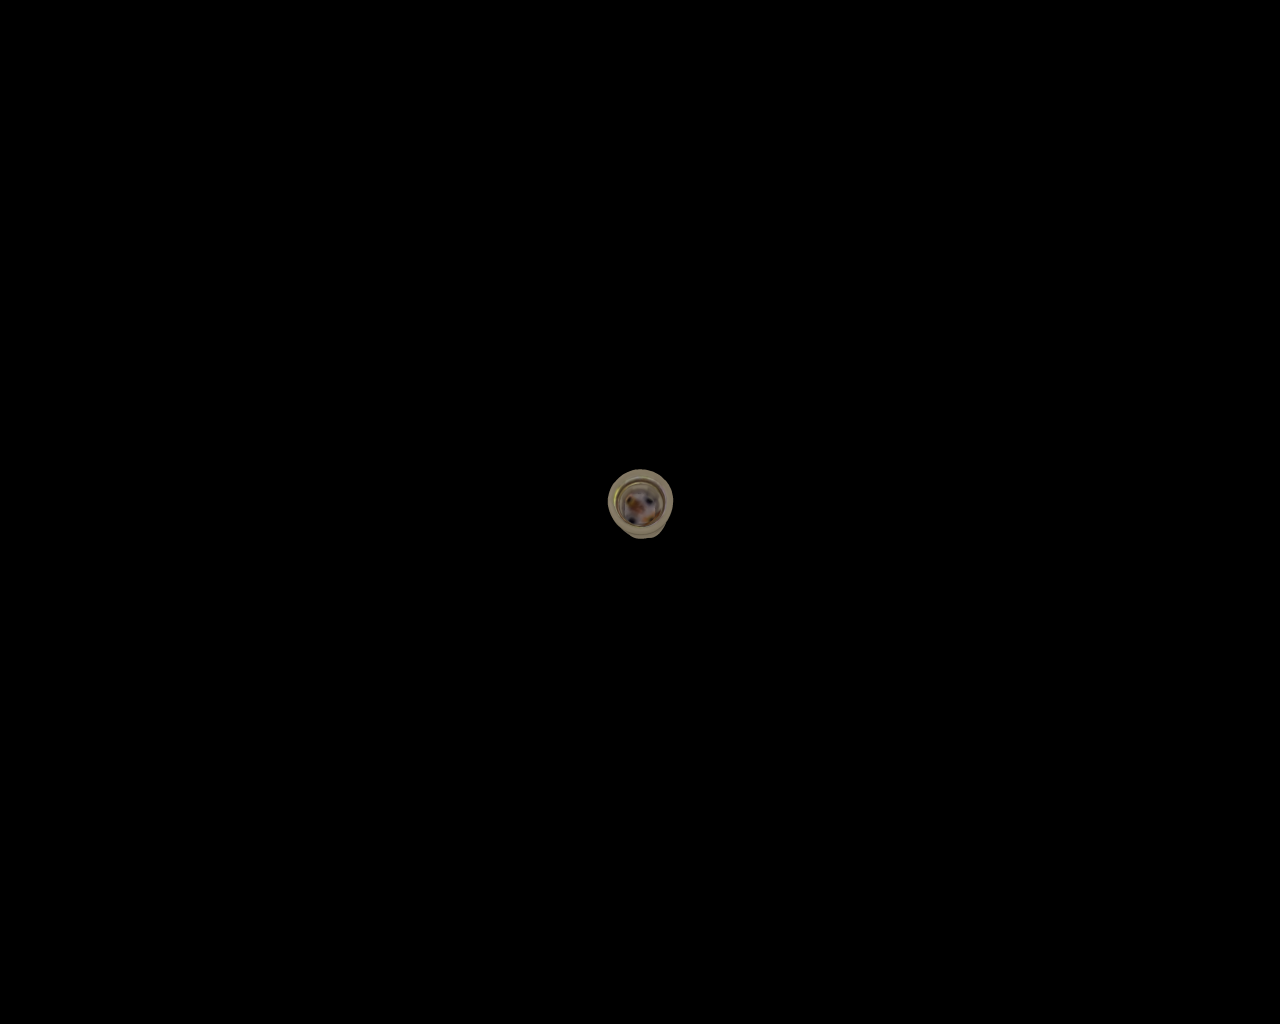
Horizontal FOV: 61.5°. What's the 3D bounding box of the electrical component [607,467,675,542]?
[{"bbox_3d":[0.001,-0.003,0.650,0.040,0.040,0.046,0,-12,0],"label":"electrical component"}]
